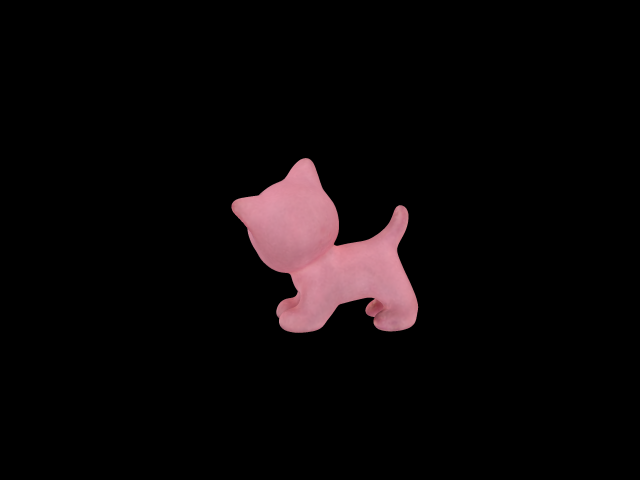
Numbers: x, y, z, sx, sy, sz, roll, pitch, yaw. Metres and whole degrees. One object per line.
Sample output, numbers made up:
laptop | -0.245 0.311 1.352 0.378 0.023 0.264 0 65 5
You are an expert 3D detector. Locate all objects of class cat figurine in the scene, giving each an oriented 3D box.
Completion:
cat figurine | 0.004 0.001 0.400 0.128 0.118 0.067 -1 5 -7
